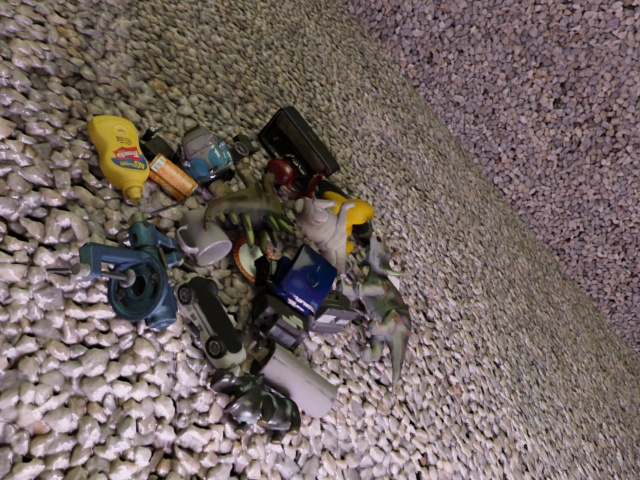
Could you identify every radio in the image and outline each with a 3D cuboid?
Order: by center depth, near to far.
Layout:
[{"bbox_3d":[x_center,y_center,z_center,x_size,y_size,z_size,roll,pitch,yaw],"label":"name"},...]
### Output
[{"bbox_3d":[-0.064,-0.253,1.530,0.229,0.131,0.073,53,32,2],"label":"radio"}]

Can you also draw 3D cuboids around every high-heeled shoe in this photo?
[{"bbox_3d":[0.091,-0.089,1.619,0.249,0.086,0.145,57,23,9],"label":"high-heeled shoe"}]

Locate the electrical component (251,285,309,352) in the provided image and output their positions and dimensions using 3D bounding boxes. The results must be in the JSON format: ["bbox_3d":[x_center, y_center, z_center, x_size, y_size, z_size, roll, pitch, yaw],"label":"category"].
[{"bbox_3d":[-0.084,0.166,1.116,0.115,0.058,0.134,37,12,-17],"label":"electrical component"}]

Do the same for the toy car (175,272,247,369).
[{"bbox_3d":[-0.207,0.150,1.017,0.073,0.056,0.202,-12,65,-56],"label":"toy car"}]

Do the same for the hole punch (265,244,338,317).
[{"bbox_3d":[-0.033,0.084,1.151,0.142,0.092,0.116,42,39,-24],"label":"hole punch"}]

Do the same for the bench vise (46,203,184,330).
[{"bbox_3d":[-0.320,0.040,0.907,0.240,0.129,0.223,22,58,-66],"label":"bench vise"}]

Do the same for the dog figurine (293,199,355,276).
[{"bbox_3d":[0.001,-0.004,1.318,0.172,0.121,0.190,4,91,-26],"label":"dog figurine"}]

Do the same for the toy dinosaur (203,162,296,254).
[{"bbox_3d":[-0.152,-0.072,1.214,0.198,0.105,0.471,55,22,13],"label":"toy dinosaur"}]

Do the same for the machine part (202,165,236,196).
[{"bbox_3d":[-0.248,-0.165,1.302,0.084,0.039,0.139,48,29,-20],"label":"machine part"}]

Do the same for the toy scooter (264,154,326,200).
[{"bbox_3d":[-0.058,-0.163,1.444,0.184,0.135,0.075,51,32,2],"label":"toy scooter"}]

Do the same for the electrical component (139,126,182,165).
[{"bbox_3d":[-0.358,-0.208,1.197,0.102,0.045,0.078,48,31,-5],"label":"electrical component"}]

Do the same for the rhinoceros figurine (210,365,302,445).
[{"bbox_3d":[-0.112,0.294,0.974,0.190,0.073,0.112,34,37,-25],"label":"rhinoceros figurine"}]

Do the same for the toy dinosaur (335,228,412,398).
[{"bbox_3d":[0.170,0.181,1.366,0.192,0.131,0.405,-7,72,-31],"label":"toy dinosaur"}]

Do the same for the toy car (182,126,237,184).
[{"bbox_3d":[-0.261,-0.206,1.210,0.102,0.109,0.162,64,-2,-38],"label":"toy car"}]

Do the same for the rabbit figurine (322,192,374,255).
[{"bbox_3d":[0.063,-0.061,1.459,0.162,0.173,0.122,44,36,-21],"label":"rabbit figurine"}]

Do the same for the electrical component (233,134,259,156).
[{"bbox_3d":[-0.207,-0.260,1.460,0.094,0.021,0.063,-15,70,-55],"label":"electrical component"}]

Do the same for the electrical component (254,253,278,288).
[{"bbox_3d":[-0.089,0.083,1.202,0.119,0.048,0.075,25,44,-40],"label":"electrical component"}]

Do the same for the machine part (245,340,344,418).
[{"bbox_3d":[-0.051,0.278,1.065,0.243,0.079,0.079,39,34,-19],"label":"machine part"}]

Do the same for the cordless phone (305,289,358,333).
[{"bbox_3d":[-0.005,0.130,1.289,0.146,0.088,0.184,15,36,-44],"label":"cordless phone"}]

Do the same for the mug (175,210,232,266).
[{"bbox_3d":[-0.253,-0.008,1.107,0.109,0.080,0.107,-9,54,-47],"label":"mug"}]
